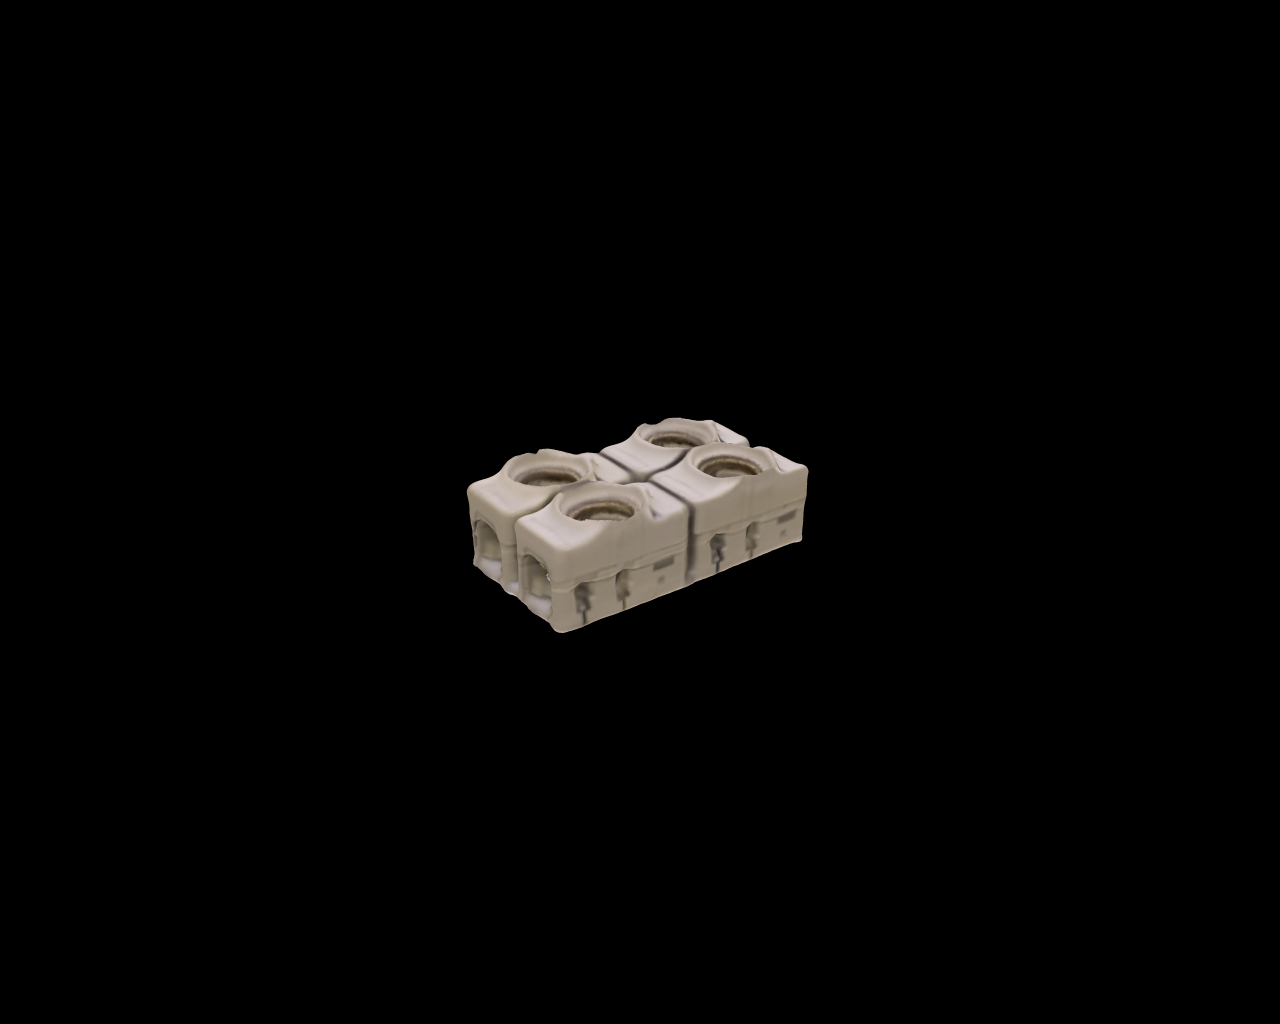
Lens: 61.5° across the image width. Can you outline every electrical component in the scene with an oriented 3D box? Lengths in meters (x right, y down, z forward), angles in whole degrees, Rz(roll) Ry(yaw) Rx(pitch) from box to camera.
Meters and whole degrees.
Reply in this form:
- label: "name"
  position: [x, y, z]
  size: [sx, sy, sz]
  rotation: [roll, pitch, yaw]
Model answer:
- label: "electrical component"
  position: [0.001, -0.003, 0.650]
  size: [0.186, 0.060, 0.105]
  rotation: [-18, 32, -31]
